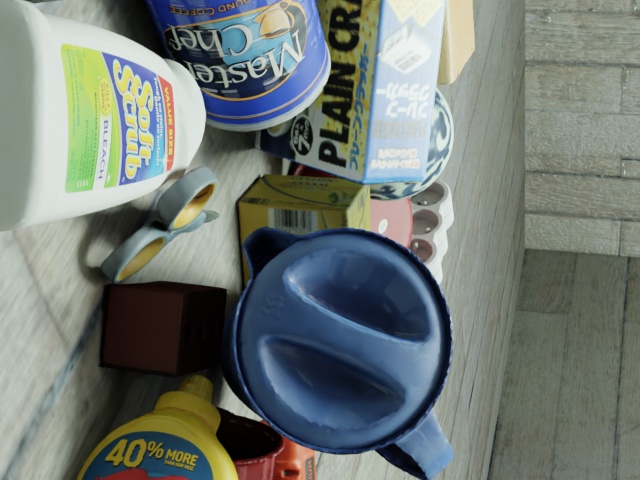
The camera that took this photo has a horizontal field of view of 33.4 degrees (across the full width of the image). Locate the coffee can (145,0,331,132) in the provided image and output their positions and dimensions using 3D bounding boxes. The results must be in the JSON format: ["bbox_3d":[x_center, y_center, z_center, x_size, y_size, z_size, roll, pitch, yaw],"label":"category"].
[{"bbox_3d":[-0.055,-0.151,0.659,0.140,0.103,0.102,72,27,-53],"label":"coffee can"}]

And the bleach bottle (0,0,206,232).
[{"bbox_3d":[-0.114,-0.068,0.553,0.250,0.068,0.102,-33,126,-74],"label":"bleach bottle"}]

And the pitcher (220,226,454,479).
[{"bbox_3d":[0.000,0.081,0.734,0.243,0.145,0.149,144,-50,-77],"label":"pitcher"}]

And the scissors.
[{"bbox_3d":[-0.098,-0.002,0.691,0.096,0.016,0.202,-44,178,-11],"label":"scissors"}]

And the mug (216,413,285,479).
[{"bbox_3d":[-0.082,0.170,0.708,0.117,0.093,0.081,-4,105,-48],"label":"mug"}]

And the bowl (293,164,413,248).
[{"bbox_3d":[0.039,-0.016,1.006,0.161,0.055,0.162,-5,97,-47],"label":"bowl"}]

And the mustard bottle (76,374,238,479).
[{"bbox_3d":[-0.098,0.159,0.609,0.058,0.096,0.191,76,24,-46],"label":"mustard bottle"}]

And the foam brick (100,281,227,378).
[{"bbox_3d":[-0.096,0.054,0.669,0.078,0.051,0.053,0,95,-75],"label":"foam brick"}]

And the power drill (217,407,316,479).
[{"bbox_3d":[-0.056,0.205,0.858,0.187,0.057,0.184,-26,118,-70],"label":"power drill"}]

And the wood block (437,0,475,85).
[{"bbox_3d":[0.077,-0.247,0.917,0.090,0.090,0.206,-55,144,-53],"label":"wood block"}]
